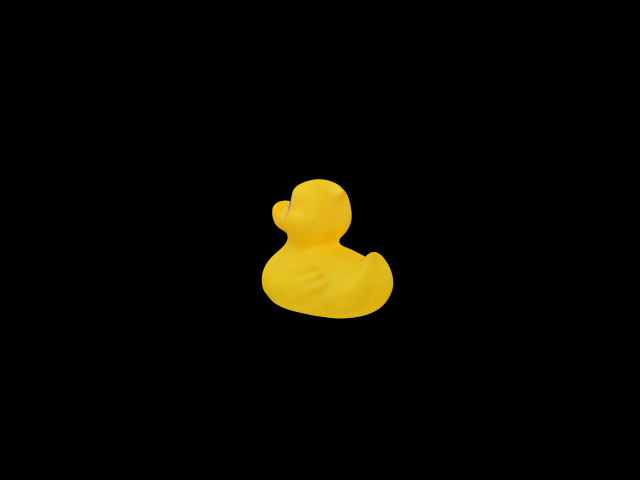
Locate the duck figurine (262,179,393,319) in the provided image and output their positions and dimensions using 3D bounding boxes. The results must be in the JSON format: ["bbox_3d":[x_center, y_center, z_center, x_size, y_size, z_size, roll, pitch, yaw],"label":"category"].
[{"bbox_3d":[0.004,0.001,0.400,0.104,0.086,0.078,14,22,40],"label":"duck figurine"}]
